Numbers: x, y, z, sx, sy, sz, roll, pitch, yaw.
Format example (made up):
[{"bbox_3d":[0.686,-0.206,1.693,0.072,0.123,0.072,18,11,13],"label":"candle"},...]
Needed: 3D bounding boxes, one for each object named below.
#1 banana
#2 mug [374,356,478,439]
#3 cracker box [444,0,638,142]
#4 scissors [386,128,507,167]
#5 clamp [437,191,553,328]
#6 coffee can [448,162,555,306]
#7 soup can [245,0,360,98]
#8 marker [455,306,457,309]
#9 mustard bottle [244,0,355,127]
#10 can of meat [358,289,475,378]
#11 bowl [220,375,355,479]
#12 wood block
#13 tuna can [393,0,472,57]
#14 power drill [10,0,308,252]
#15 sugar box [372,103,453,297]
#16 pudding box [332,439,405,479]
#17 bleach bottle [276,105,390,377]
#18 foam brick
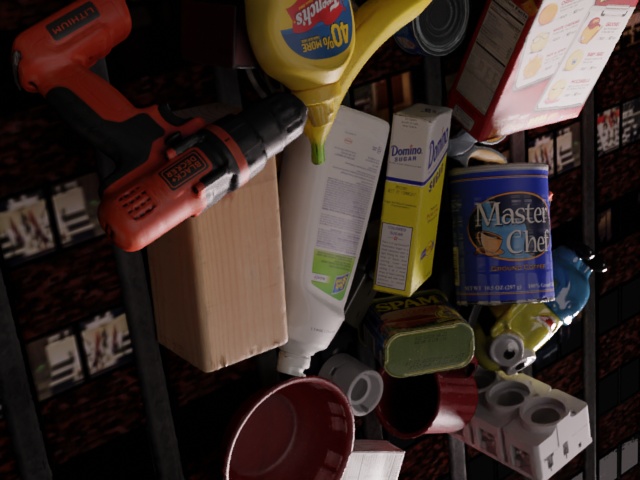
[{"bbox_3d":[0.034,-0.162,0.923,0.197,0.037,0.069,-55,154,-9],"label":"banana"},{"bbox_3d":[0.124,0.160,1.150,0.081,0.093,0.117,10,129,-46],"label":"mug"},{"bbox_3d":[0.233,-0.214,1.085,0.163,0.072,0.214,-16,141,-35],"label":"cracker box"},{"bbox_3d":[0.141,-0.115,1.130,0.201,0.016,0.096,22,88,-42],"label":"scissors"},{"bbox_3d":[0.182,-0.007,1.184,0.209,0.036,0.164,-42,119,-26],"label":"clamp"},{"bbox_3d":[0.187,-0.006,1.101,0.102,0.103,0.140,-2,89,-39],"label":"coffee can"},{"bbox_3d":[-0.009,-0.169,0.952,0.102,0.069,0.068,-39,125,-25],"label":"soup can"},{"bbox_3d":[0.177,0.067,1.218,0.121,0.020,0.020,-40,126,-23],"label":"marker"},{"bbox_3d":[-0.017,-0.184,0.842,0.096,0.058,0.191,-26,111,-41],"label":"mustard bottle"},{"bbox_3d":[0.099,0.097,1.096,0.102,0.084,0.057,-8,112,-13],"label":"can of meat"},{"bbox_3d":[-0.043,0.202,1.054,0.161,0.055,0.162,-14,112,-36],"label":"bowl"},{"bbox_3d":[-0.092,-0.004,0.922,0.090,0.090,0.206,-17,115,-34],"label":"wood block"},{"bbox_3d":[0.110,-0.225,1.056,0.085,0.034,0.086,-14,113,-36],"label":"tuna can"},{"bbox_3d":[-0.126,-0.105,0.805,0.184,0.188,0.057,-37,166,-25],"label":"power drill"},{"bbox_3d":[0.092,-0.041,1.052,0.093,0.048,0.176,-36,136,-66],"label":"sugar box"},{"bbox_3d":[0.033,0.262,1.149,0.113,0.039,0.090,11,95,-43],"label":"pudding box"},{"bbox_3d":[-0.007,0.001,0.994,0.102,0.068,0.251,13,90,-42],"label":"bleach bottle"},{"bbox_3d":[-0.074,-0.172,0.891,0.051,0.078,0.053,-10,111,-41],"label":"foam brick"}]
